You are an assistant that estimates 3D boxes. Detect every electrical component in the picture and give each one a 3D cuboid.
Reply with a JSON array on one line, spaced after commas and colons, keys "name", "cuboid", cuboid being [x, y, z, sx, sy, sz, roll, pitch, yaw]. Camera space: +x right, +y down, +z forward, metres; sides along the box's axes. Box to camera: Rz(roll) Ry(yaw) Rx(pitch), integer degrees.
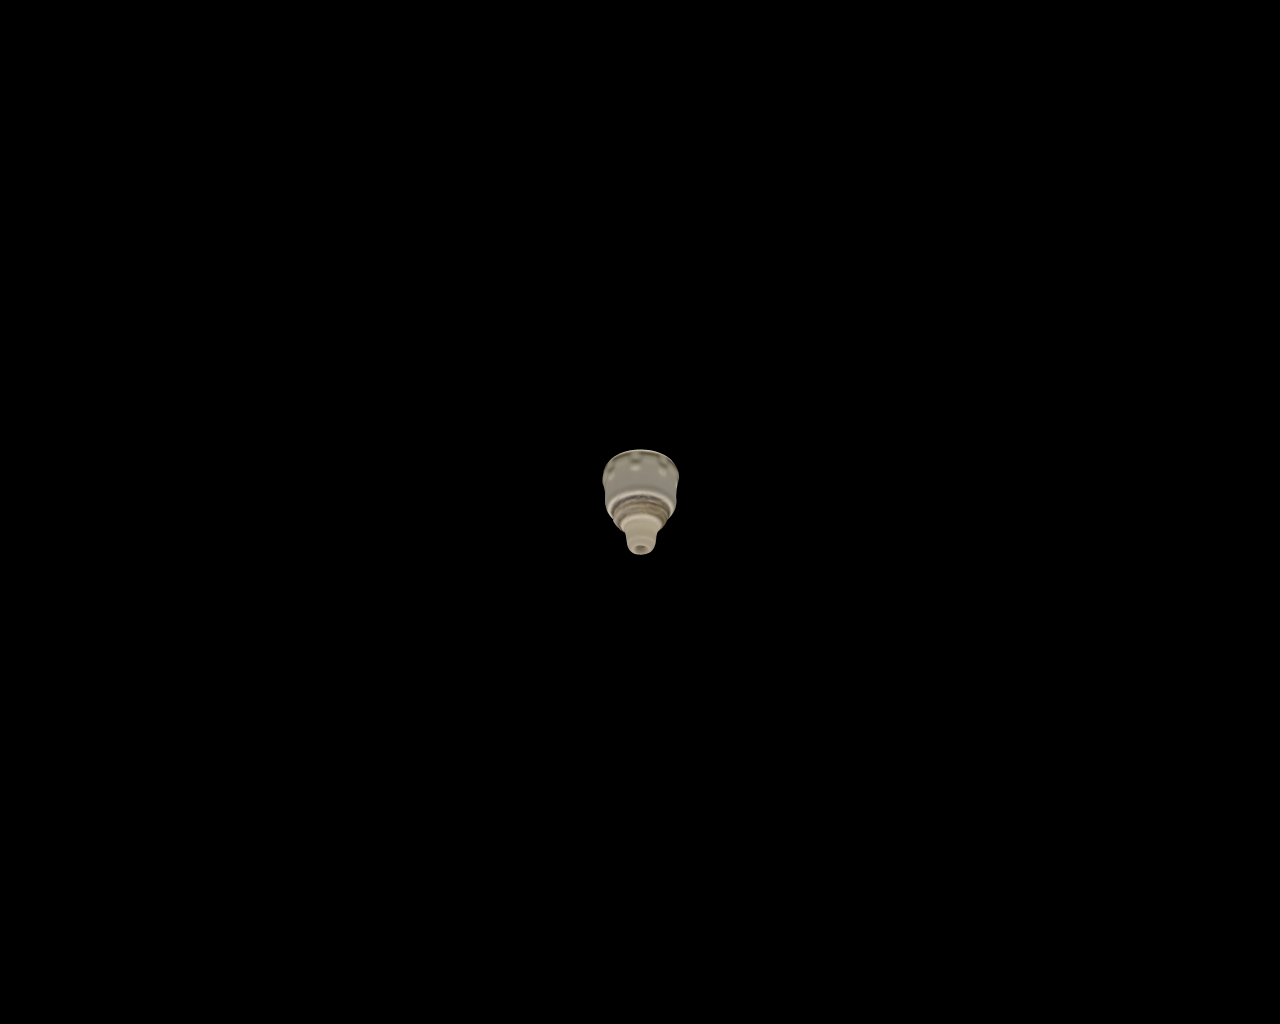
[{"name": "electrical component", "cuboid": [0.001, -0.003, 0.650, 0.048, 0.062, 0.048, 0, -33, 0]}]
